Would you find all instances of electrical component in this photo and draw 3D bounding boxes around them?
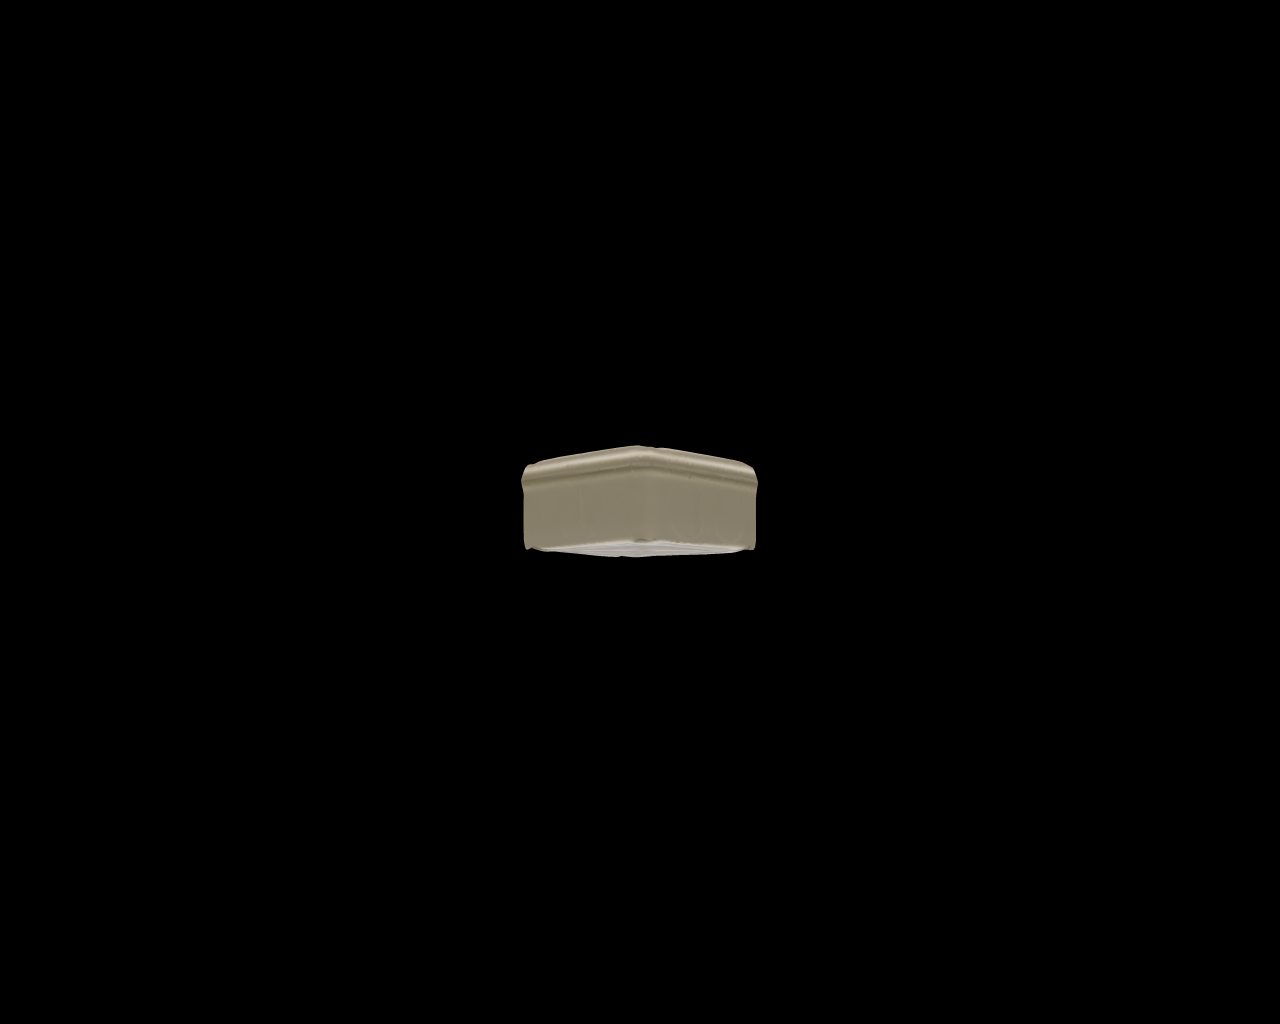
[{"bbox_3d":[0.001,-0.003,0.650,0.108,0.056,0.109,-5,-8,40],"label":"electrical component"}]
